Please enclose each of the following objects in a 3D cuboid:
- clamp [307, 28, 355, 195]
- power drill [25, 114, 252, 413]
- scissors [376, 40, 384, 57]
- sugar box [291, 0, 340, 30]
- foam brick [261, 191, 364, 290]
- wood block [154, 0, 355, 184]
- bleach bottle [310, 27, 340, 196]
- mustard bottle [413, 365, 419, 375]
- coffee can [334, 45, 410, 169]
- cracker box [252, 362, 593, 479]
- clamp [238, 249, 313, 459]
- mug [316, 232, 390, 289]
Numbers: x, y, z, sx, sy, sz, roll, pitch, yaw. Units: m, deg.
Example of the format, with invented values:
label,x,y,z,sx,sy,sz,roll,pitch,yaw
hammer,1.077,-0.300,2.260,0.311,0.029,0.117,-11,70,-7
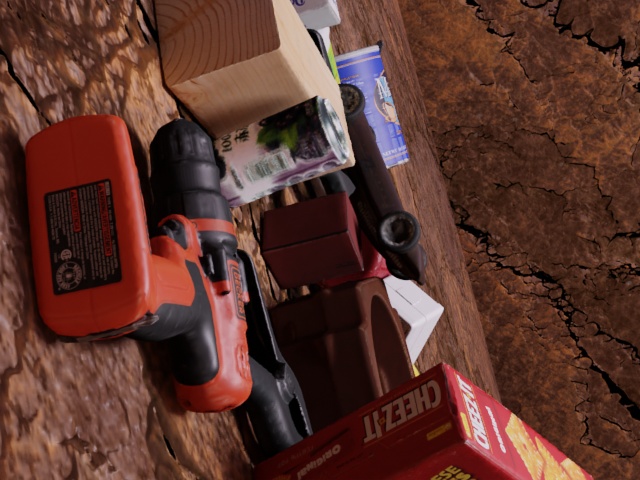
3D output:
label,x,y,z,sx,sy,sz,roll,pitch,yaw
clamp,0.016,-0.102,1.074,0.209,0.036,0.164,33,63,-55
power drill,-0.090,-0.003,0.583,0.187,0.057,0.184,40,36,-70
scissors,0.044,-0.195,1.353,0.202,0.016,0.096,102,-26,-44
sugar box,-0.041,-0.290,1.091,0.048,0.093,0.176,41,36,-67
foam brick,-0.006,0.001,0.924,0.051,0.078,0.053,-93,166,-45
wood block,-0.047,-0.126,0.860,0.206,0.091,0.090,49,27,-64
bleach bottle,0.007,-0.108,1.161,0.102,0.068,0.251,-74,150,-56
mustard bottle,0.073,0.162,1.120,0.096,0.058,0.191,51,14,-4
coffee can,0.038,-0.147,1.254,0.102,0.103,0.140,-45,119,-76
cracker box,0.082,0.186,0.742,0.213,0.164,0.072,39,27,-38
clamp,-0.039,0.092,0.751,0.120,0.039,0.171,-84,160,-45
mug,0.025,0.008,1.067,0.117,0.093,0.081,46,10,17
